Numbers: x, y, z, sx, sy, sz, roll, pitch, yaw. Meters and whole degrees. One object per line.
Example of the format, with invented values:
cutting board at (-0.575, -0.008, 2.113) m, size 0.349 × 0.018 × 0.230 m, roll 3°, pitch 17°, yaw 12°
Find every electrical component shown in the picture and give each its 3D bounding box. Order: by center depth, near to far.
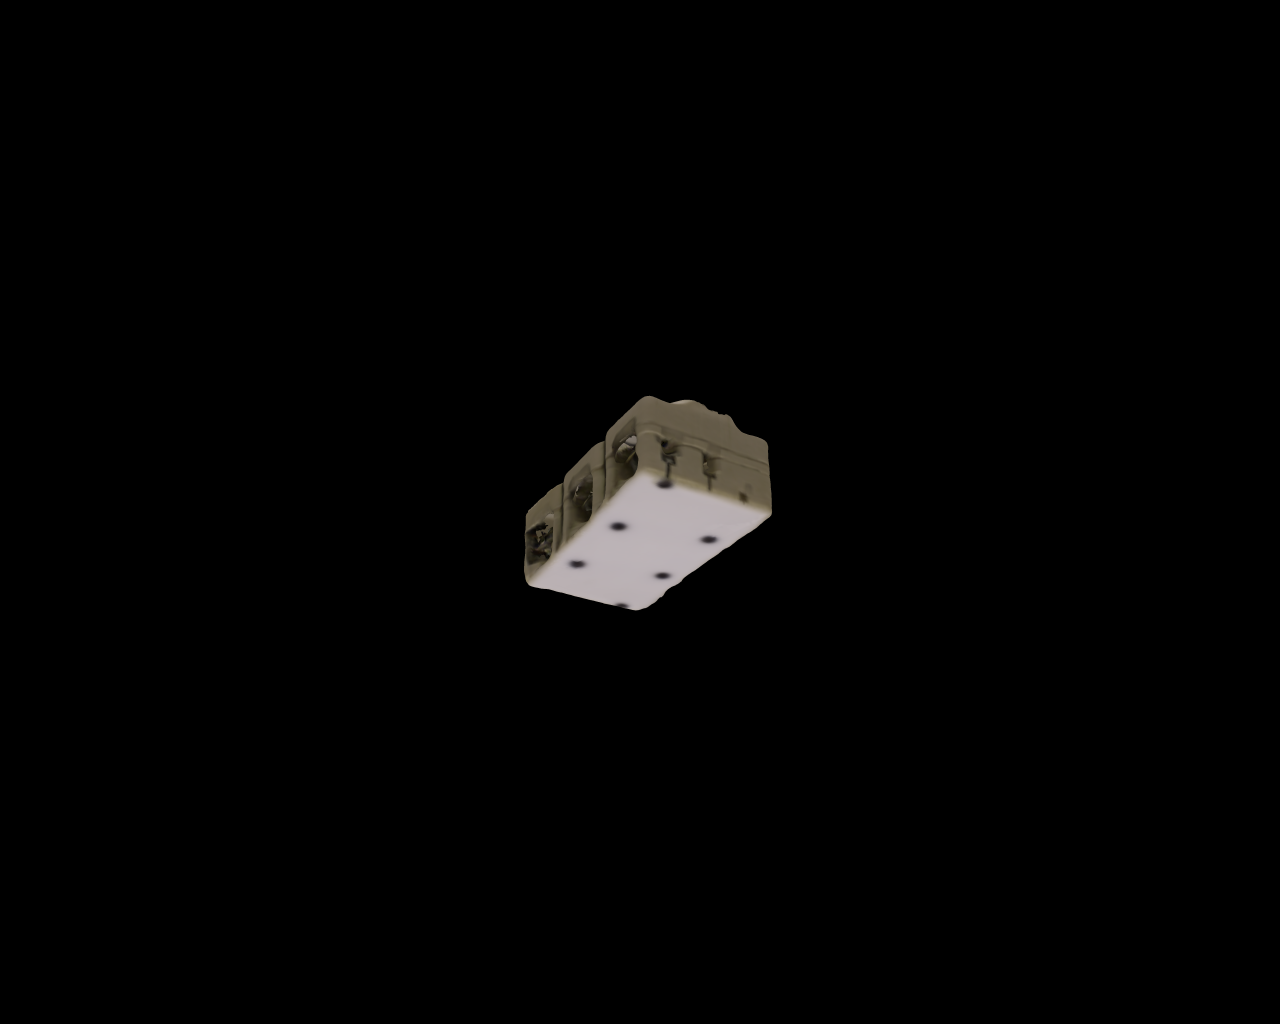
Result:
electrical component at (0.001, -0.003, 0.650) m, size 0.089 × 0.062 × 0.150 m, roll 18°, pitch -35°, yaw -27°
